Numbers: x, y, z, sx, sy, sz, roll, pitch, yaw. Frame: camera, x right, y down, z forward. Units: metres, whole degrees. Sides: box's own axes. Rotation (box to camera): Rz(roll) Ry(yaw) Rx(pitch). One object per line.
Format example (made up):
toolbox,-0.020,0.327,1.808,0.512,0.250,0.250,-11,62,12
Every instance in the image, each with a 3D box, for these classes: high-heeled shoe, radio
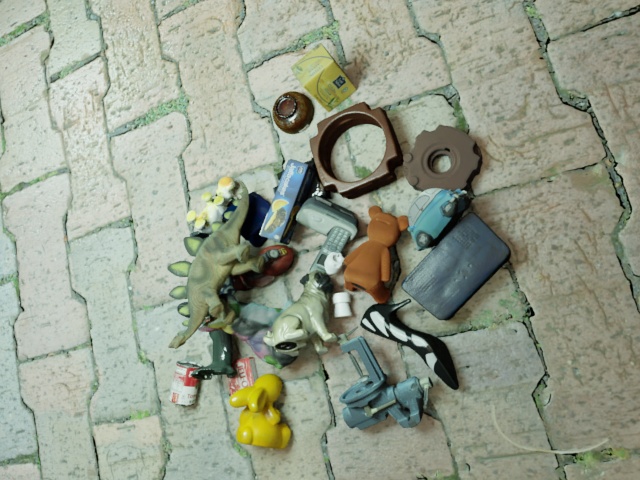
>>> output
high-heeled shoe,0.194,0.245,1.205,0.145,0.086,0.249,-37,73,27
radio,0.303,0.063,1.186,0.131,0.073,0.229,45,101,20

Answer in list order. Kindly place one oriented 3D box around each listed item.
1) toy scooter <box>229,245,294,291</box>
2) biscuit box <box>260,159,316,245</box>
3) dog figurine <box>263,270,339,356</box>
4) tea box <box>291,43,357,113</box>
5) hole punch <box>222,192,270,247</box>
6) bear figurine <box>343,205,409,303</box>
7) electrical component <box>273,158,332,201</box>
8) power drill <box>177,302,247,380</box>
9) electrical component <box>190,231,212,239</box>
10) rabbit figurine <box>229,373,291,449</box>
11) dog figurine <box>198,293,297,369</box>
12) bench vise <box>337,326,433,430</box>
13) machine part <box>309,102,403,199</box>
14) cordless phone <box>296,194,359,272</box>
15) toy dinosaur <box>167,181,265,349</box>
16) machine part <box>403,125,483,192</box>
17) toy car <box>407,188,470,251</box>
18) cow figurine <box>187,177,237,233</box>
toy scooter,-0.156,0.069,1.338,0.184,0.135,0.075,-34,70,13
biscuit box,-0.077,-0.092,1.307,0.059,0.062,0.202,20,90,22
dog figurine,-0.048,0.159,1.243,0.121,0.172,0.191,-50,39,45
tea box,0.012,-0.394,1.322,0.098,0.169,0.068,-36,69,15
hole punch,-0.175,-0.058,1.393,0.142,0.092,0.116,42,95,26
bear figurine,0.132,0.030,1.253,0.120,0.131,0.196,19,71,22
electrical component,-0.050,-0.130,1.368,0.134,0.058,0.115,-26,71,16
power drill,-0.276,0.250,1.378,0.232,0.085,0.207,-7,57,17
electrical component,-0.290,0.009,1.411,0.075,0.119,0.048,-19,75,16
rabbit figurine,-0.147,0.402,1.289,0.122,0.162,0.173,0,64,35
dog figurine,-0.172,0.218,1.277,0.219,0.108,0.191,-2,76,-23
bench vise,0.123,0.308,1.188,0.224,0.129,0.240,-30,86,29
machine part,0.090,-0.214,1.308,0.201,0.087,0.201,-22,76,18
cordless phone,-0.003,-0.004,1.304,0.146,0.089,0.184,25,108,-9
toy dinosaur,-0.239,0.044,1.255,0.199,0.104,0.471,10,56,26
machine part,0.282,-0.177,1.240,0.180,0.056,0.179,-3,81,20
toy car,0.248,-0.058,1.184,0.103,0.109,0.161,44,130,21
cow figurine,-0.274,-0.085,1.443,0.068,0.098,0.167,29,74,28
